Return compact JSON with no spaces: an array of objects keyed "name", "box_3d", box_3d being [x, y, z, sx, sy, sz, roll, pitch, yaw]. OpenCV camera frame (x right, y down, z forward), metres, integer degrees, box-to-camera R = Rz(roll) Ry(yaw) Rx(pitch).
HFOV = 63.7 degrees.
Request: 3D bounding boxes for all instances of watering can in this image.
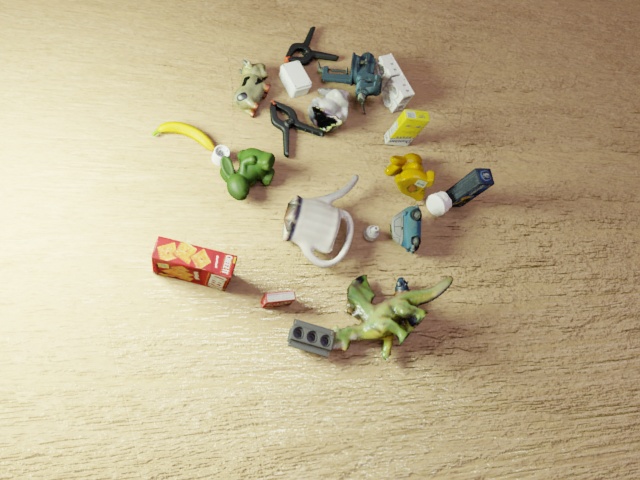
[{"name":"watering can","box_3d":[0.005,-0.082,1.624,0.224,0.354,0.102,17,-26,-9]}]

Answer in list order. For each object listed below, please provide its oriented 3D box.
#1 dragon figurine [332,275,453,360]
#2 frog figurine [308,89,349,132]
[{"name":"dragon figurine","box_3d":[0.191,0.195,1.551,0.245,0.415,0.120,38,-21,18]},{"name":"frog figurine","box_3d":[0.035,-0.461,1.801,0.137,0.163,0.120,17,-39,5]}]
